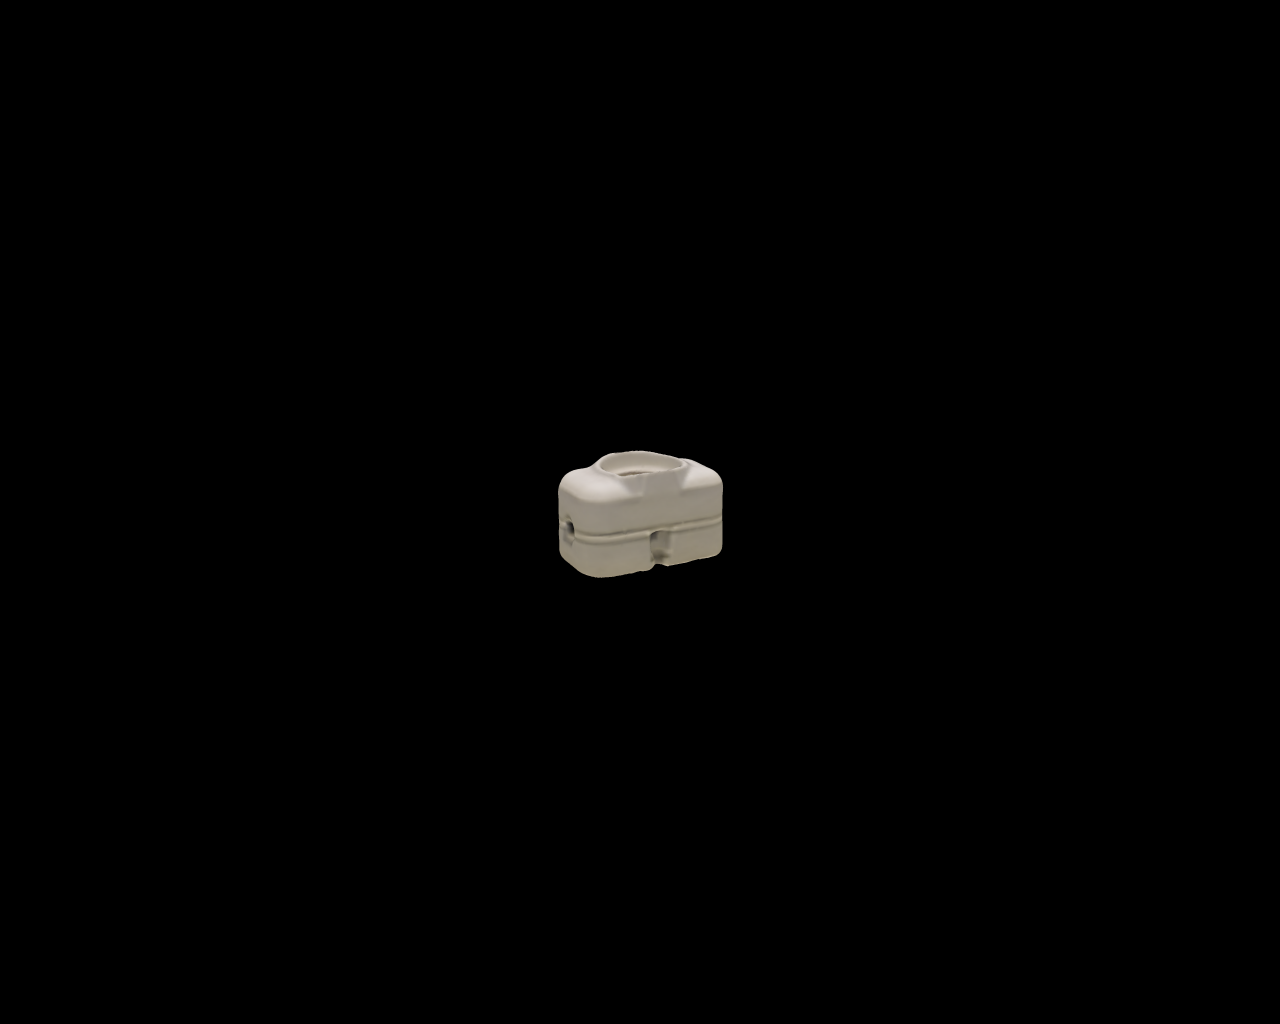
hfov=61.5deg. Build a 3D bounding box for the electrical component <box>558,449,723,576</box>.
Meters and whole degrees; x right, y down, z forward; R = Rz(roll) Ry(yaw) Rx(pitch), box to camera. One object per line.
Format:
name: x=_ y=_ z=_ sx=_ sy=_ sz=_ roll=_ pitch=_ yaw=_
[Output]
electrical component: x=0.001 y=-0.003 z=0.650 sx=0.095 sy=0.059 sz=0.054 roll=-8 pitch=20 yaw=-24
